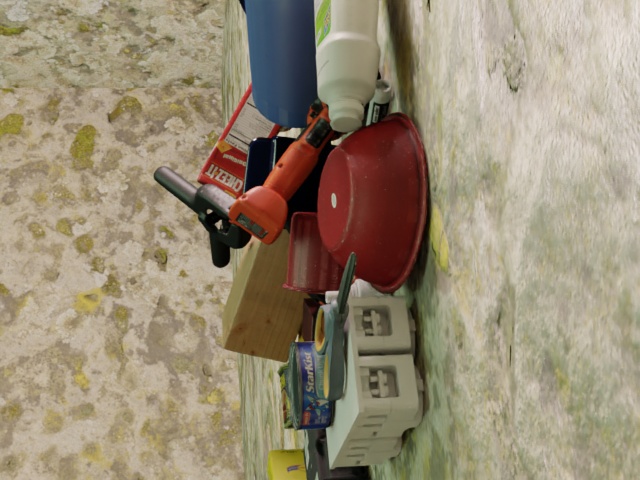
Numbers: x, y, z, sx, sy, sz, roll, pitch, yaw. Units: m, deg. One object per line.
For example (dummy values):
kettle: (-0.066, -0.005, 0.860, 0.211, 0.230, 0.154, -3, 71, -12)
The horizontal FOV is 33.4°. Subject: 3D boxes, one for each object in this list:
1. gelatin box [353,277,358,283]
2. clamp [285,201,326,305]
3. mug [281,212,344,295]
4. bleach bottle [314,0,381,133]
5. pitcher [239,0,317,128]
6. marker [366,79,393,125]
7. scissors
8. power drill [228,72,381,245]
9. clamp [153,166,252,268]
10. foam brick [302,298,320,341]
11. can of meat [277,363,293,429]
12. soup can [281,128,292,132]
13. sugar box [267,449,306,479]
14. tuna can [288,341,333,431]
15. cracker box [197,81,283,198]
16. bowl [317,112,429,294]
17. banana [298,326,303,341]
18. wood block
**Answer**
gelatin box: (0.048, -0.001, 1.052, 0.089, 0.030, 0.073, 109, 158, -69)
clamp: (-0.008, 0.001, 1.205, 0.039, 0.120, 0.171, 18, 116, 51)
mug: (0.011, 0.013, 1.148, 0.117, 0.093, 0.081, -6, -79, -71)
bleach bottle: (0.024, -0.211, 0.974, 0.103, 0.068, 0.251, 115, 159, -66)
pitcher: (-0.030, -0.251, 1.202, 0.243, 0.145, 0.149, 94, 175, -51)
marker: (0.053, -0.106, 1.043, 0.121, 0.020, 0.020, 99, 167, -50)
scissors: (0.017, 0.081, 0.903, 0.202, 0.016, 0.096, 117, 149, -73)
power drill: (-0.012, -0.090, 1.075, 0.187, 0.057, 0.184, -53, 2, -15)
clamp: (-0.133, -0.022, 1.389, 0.210, 0.036, 0.164, 12, 137, 59)
foam brick: (0.010, 0.102, 1.261, 0.078, 0.051, 0.053, -121, 32, -74)
can of meat: (-0.026, 0.221, 1.511, 0.102, 0.057, 0.084, 116, 149, -74)
soup can: (-0.058, -0.206, 1.624, 0.102, 0.068, 0.068, 139, 129, -80)
sugar box: (-0.010, 0.322, 1.282, 0.176, 0.093, 0.048, -108, 18, -62)
tuna can: (-0.010, 0.140, 1.028, 0.086, 0.033, 0.086, 179, 90, -82)
cracker box: (-0.087, -0.156, 1.480, 0.214, 0.072, 0.164, -61, 4, 0)
bowl: (0.038, -0.034, 0.936, 0.162, 0.055, 0.162, -177, 90, -72)
banana: (-0.010, 0.112, 1.384, 0.070, 0.037, 0.197, 89, -177, -55)
wood block: (-0.055, 0.043, 1.374, 0.091, 0.090, 0.206, -103, 30, -63)
